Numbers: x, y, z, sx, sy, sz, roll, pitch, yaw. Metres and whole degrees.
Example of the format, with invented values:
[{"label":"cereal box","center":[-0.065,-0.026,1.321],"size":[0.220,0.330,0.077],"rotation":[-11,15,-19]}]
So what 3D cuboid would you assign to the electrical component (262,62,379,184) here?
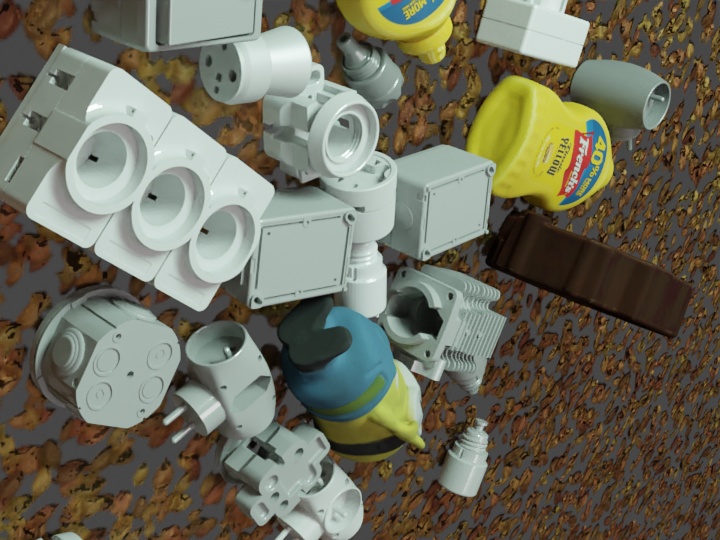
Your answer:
[{"label":"electrical component","center":[-0.025,-0.094,0.710],"size":[0.058,0.057,0.078],"rotation":[-26,129,-38]}]

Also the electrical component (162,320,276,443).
[{"label":"electrical component","center":[-0.102,0.087,0.737],"size":[0.079,0.043,0.077],"rotation":[-39,136,-27]}]

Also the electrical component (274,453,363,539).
[{"label":"electrical component","center":[-0.040,0.198,0.871],"size":[0.079,0.044,0.077],"rotation":[-46,139,-21]}]

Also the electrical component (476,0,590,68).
[{"label":"electrical component","center":[0.142,-0.206,0.846],"size":[0.083,0.047,0.075],"rotation":[-1,111,-49]}]

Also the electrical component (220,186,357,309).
[{"label":"electrical component","center":[-0.059,-0.017,0.717],"size":[0.096,0.061,0.061],"rotation":[-10,118,-37]}]

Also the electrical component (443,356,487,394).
[{"label":"electrical component","center":[0.094,0.083,0.963],"size":[0.040,0.040,0.078],"rotation":[-44,138,-24]}]

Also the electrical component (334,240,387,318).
[{"label":"electrical component","center":[0.000,0.000,0.807],"size":[0.040,0.040,0.078],"rotation":[-27,129,-38]}]

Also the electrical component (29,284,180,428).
[{"label":"electrical component","center":[-0.153,0.053,0.651],"size":[0.080,0.051,0.080],"rotation":[-27,129,-38]}]

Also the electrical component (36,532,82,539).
[{"label":"electrical component","center":[-0.198,0.203,0.682],"size":[0.057,0.058,0.078],"rotation":[-26,129,-35]}]

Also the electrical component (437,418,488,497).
[{"label":"electrical component","center":[0.103,0.180,1.030],"size":[0.040,0.040,0.078],"rotation":[9,104,-51]}]

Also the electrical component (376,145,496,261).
[{"label":"electrical component","center":[0.057,-0.056,0.824],"size":[0.096,0.061,0.061],"rotation":[-22,126,-41]}]

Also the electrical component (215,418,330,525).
[{"label":"electrical component","center":[-0.070,0.140,0.794],"size":[0.078,0.057,0.058],"rotation":[-47,139,-20]}]

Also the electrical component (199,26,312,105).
[{"label":"electrical component","center":[-0.064,-0.125,0.657],"size":[0.055,0.045,0.045],"rotation":[-16,122,-43]}]

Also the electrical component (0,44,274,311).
[{"label":"electrical component","center":[-0.126,-0.047,0.616],"size":[0.089,0.062,0.150],"rotation":[-60,142,-5]}]

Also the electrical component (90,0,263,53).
[{"label":"electrical component","center":[-0.092,-0.158,0.592],"size":[0.096,0.061,0.061],"rotation":[-18,124,-43]}]

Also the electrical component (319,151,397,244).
[{"label":"electrical component","center":[-0.001,-0.052,0.766],"size":[0.055,0.055,0.047],"rotation":[-33,136,-34]}]

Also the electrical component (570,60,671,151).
[{"label":"electrical component","center":[0.233,-0.142,0.964],"size":[0.043,0.077,0.079],"rotation":[-39,137,-27]}]

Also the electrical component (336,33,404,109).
[{"label":"electrical component","center":[0.004,-0.139,0.736],"size":[0.035,0.035,0.061],"rotation":[-57,139,-9]}]
